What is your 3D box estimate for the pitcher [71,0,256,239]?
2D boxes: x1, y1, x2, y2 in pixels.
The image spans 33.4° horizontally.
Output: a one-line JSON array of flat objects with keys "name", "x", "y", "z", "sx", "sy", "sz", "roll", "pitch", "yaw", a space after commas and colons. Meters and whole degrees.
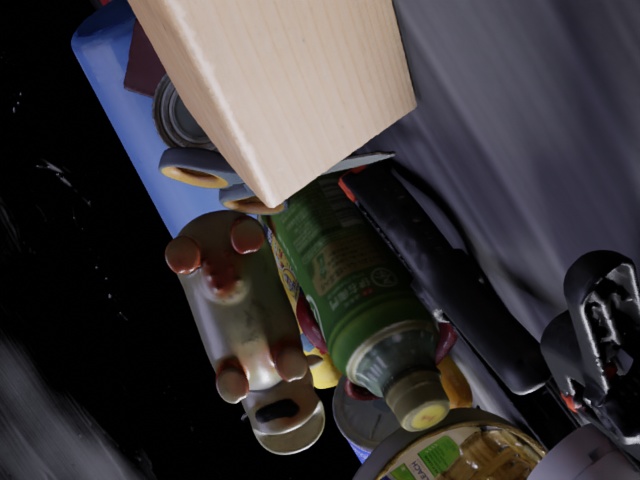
[{"name": "pitcher", "x": -0.102, "y": -0.096, "z": 0.918, "sx": 0.145, "sy": 0.149, "sz": 0.242, "roll": -105, "pitch": -11, "yaw": -62}]

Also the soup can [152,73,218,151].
[{"name": "soup can", "x": -0.062, "y": -0.086, "z": 0.725, "sx": 0.068, "sy": 0.069, "sz": 0.102, "roll": 54, "pitch": -164, "yaw": 7}]

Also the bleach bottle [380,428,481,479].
[{"name": "bleach bottle", "x": 0.059, "y": 0.267, "z": 0.966, "sx": 0.103, "sy": 0.250, "sz": 0.068, "roll": 51, "pitch": 172, "yaw": 31}]

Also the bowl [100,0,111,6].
[{"name": "bowl", "x": -0.164, "y": -0.216, "z": 0.992, "sx": 0.162, "sy": 0.055, "sz": 0.162, "roll": 54, "pitch": 173, "yaw": 10}]

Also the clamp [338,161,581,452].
[{"name": "clamp", "x": 0.079, "y": 0.034, "z": 0.610, "sx": 0.210, "sy": 0.036, "sz": 0.164, "roll": 54, "pitch": 180, "yaw": 37}]

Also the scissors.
[{"name": "scissors", "x": -0.037, "y": -0.044, "z": 0.623, "sx": 0.096, "sy": 0.016, "sz": 0.202, "roll": 19, "pitch": 166, "yaw": -15}]

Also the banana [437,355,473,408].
[{"name": "banana", "x": 0.094, "y": 0.122, "z": 0.909, "sx": 0.069, "sy": 0.037, "sz": 0.198, "roll": 61, "pitch": 170, "yaw": 11}]

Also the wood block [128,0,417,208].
[{"name": "wood block", "x": -0.034, "y": -0.117, "z": 0.439, "sx": 0.090, "sy": 0.090, "sz": 0.206, "roll": 51, "pitch": 172, "yaw": 32}]

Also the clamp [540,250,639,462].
[{"name": "clamp", "x": 0.119, "y": 0.052, "z": 0.415, "sx": 0.120, "sy": 0.039, "sz": 0.171, "roll": 56, "pitch": 173, "yaw": -4}]

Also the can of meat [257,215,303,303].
[{"name": "can of meat", "x": -0.005, "y": 0.001, "z": 0.828, "sx": 0.084, "sy": 0.057, "sz": 0.102, "roll": 54, "pitch": 151, "yaw": 34}]

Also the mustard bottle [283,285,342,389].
[{"name": "mustard bottle", "x": 0.005, "y": 0.072, "z": 1.045, "sx": 0.058, "sy": 0.096, "sz": 0.191, "roll": 51, "pitch": 172, "yaw": 34}]

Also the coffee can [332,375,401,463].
[{"name": "coffee can", "x": 0.078, "y": 0.188, "z": 1.080, "sx": 0.103, "sy": 0.102, "sz": 0.140, "roll": 50, "pitch": 172, "yaw": 33}]

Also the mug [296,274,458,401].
[{"name": "mug", "x": 0.031, "y": 0.056, "z": 0.764, "sx": 0.081, "sy": 0.117, "sz": 0.093, "roll": 57, "pitch": 131, "yaw": 31}]

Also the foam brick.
[{"name": "foam brick", "x": -0.100, "y": -0.131, "z": 0.779, "sx": 0.051, "sy": 0.053, "sz": 0.078, "roll": 19, "pitch": -163, "yaw": 16}]
